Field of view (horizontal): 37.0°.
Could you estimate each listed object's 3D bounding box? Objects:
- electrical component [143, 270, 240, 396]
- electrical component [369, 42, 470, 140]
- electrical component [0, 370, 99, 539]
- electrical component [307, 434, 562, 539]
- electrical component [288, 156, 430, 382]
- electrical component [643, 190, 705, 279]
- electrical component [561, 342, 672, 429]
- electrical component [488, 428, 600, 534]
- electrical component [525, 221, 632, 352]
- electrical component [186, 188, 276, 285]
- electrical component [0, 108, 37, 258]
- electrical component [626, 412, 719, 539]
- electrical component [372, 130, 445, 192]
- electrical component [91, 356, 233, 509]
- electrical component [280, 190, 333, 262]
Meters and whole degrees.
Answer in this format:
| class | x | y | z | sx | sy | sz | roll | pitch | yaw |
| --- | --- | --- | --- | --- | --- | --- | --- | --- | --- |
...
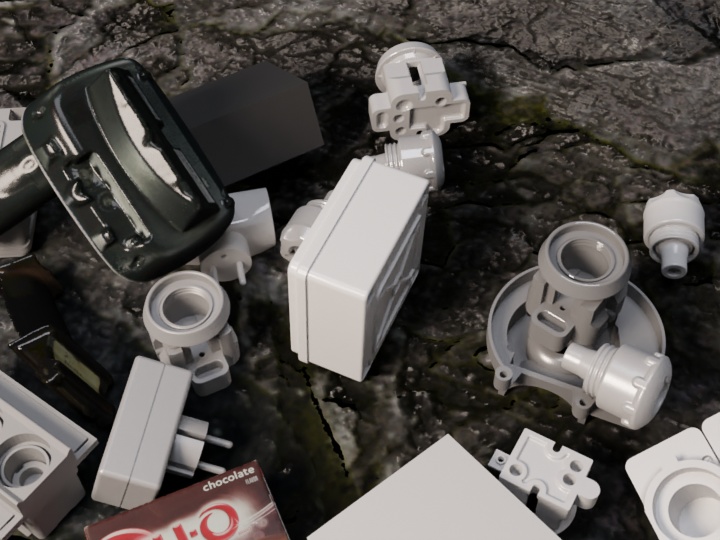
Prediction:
| class | x | y | z | sx | sy | sz | roll | pitch | yaw |
| --- | --- | --- | --- | --- | --- | --- | --- | --- | --- |
| electrical component | -0.115 | 0.037 | 0.727 | 0.058 | 0.057 | 0.078 | -21 | 56 | -15 |
| electrical component | 0.044 | -0.144 | 0.861 | 0.078 | 0.058 | 0.057 | -8 | 56 | -5 |
| electrical component | -0.232 | 0.110 | 0.670 | 0.121 | 0.063 | 0.078 | 29 | 59 | 21 |
| electrical component | 0.071 | 0.193 | 0.590 | 0.105 | 0.060 | 0.186 | -32 | 50 | -22 |
| electrical component | 0.000 | 0.000 | 0.721 | 0.056 | 0.108 | 0.108 | 21 | 56 | 13 |
| electrical component | 0.227 | -0.023 | 0.776 | 0.043 | 0.043 | 0.062 | 7 | 55 | 6 |
| electrical component | 0.153 | 0.064 | 0.650 | 0.062 | 0.048 | 0.048 | 25 | 57 | 26 |
| electrical component | 0.110 | 0.133 | 0.652 | 0.066 | 0.055 | 0.048 | 24 | 57 | 18 |
| electrical component | 0.140 | 0.006 | 0.685 | 0.058 | 0.057 | 0.078 | 32 | 60 | 22 |
| electrical component | -0.099 | -0.018 | 0.776 | 0.077 | 0.044 | 0.079 | -10 | 53 | -7 |
| electrical component | -0.300 | -0.064 | 0.806 | 0.109 | 0.056 | 0.108 | -3 | 53 | -2 |
| electrical component | 0.243 | 0.121 | 0.618 | 0.150 | 0.062 | 0.089 | -30 | 54 | 12 |
| electrical component | 0.033 | -0.081 | 0.823 | 0.062 | 0.048 | 0.048 | -6 | 53 | 5 |
| electrical component | -0.119 | 0.109 | 0.679 | 0.076 | 0.047 | 0.083 | 18 | 54 | -9 |
| electrical component | -0.029 | -0.031 | 0.786 | 0.043 | 0.043 | 0.062 | 20 | 55 | 15 |
